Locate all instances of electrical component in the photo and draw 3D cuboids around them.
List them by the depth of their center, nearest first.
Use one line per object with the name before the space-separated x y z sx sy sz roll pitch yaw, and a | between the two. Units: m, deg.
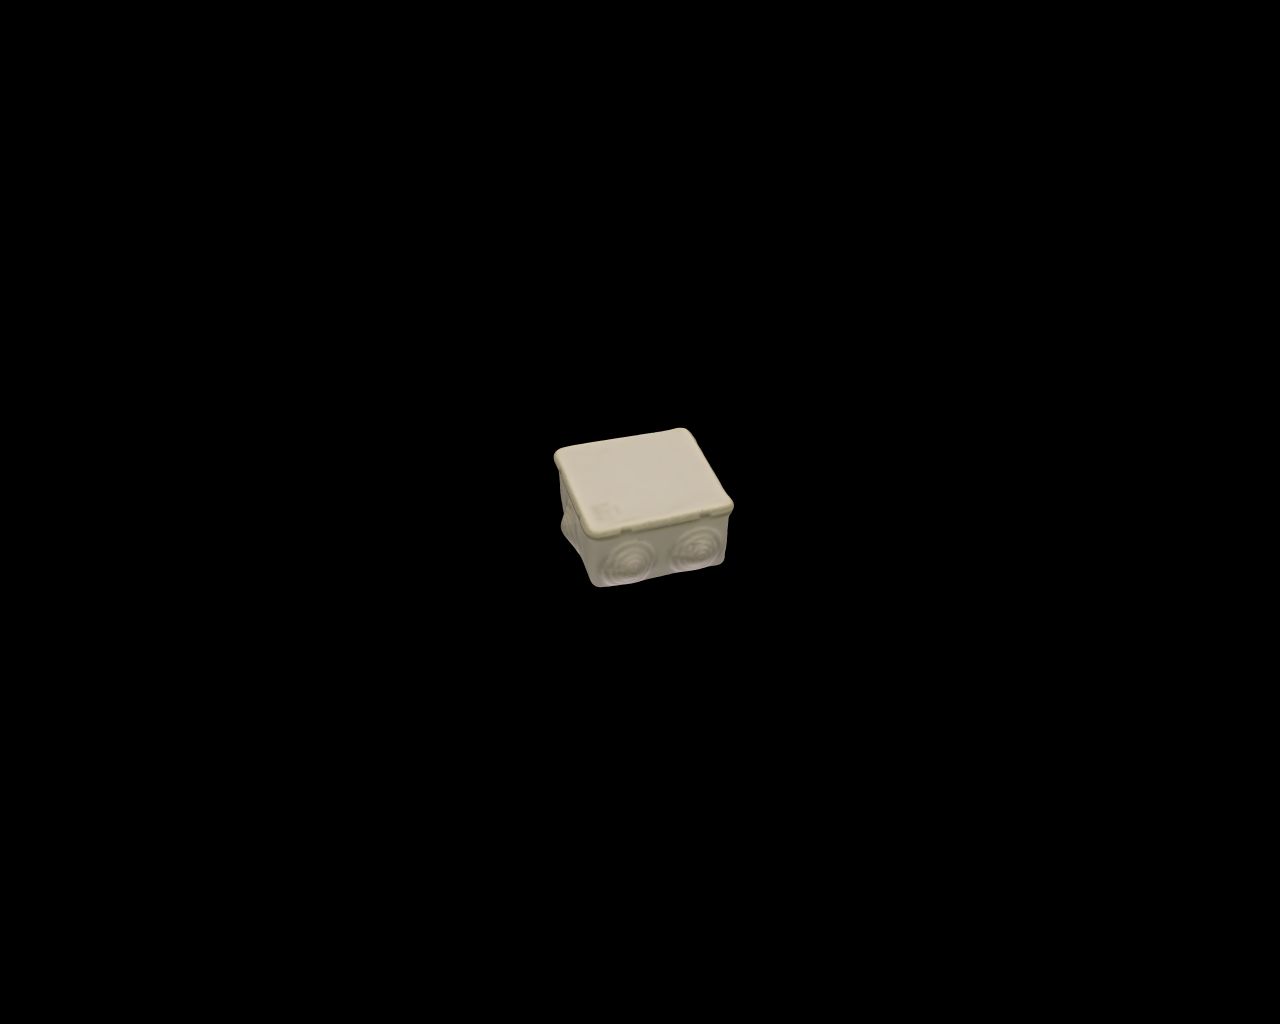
electrical component | 0.001 -0.003 0.650 0.100 0.048 0.100 -11 39 -13
